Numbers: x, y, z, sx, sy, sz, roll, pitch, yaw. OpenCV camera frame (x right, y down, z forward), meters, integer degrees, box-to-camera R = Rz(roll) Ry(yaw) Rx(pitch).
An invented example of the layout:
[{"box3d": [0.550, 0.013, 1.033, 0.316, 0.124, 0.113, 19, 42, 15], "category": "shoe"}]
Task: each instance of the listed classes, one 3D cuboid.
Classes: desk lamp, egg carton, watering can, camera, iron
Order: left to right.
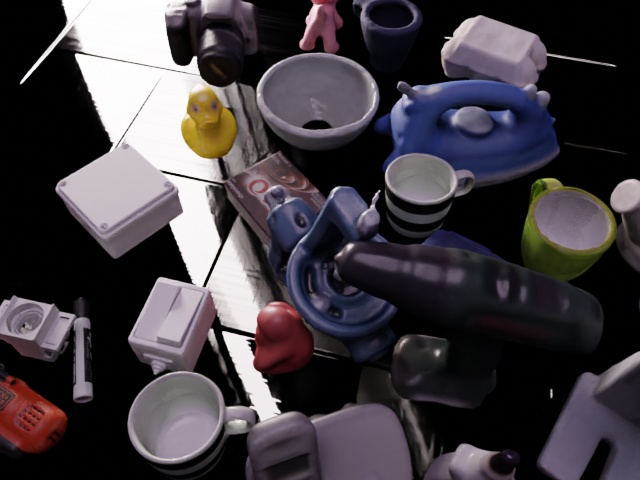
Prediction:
[{"box3d": [-0.165, -0.305, 0.863, 0.143, 0.101, 0.137, -1, 55, -2], "category": "camera"}, {"box3d": [0.206, -0.153, 0.740, 0.258, 0.141, 0.118, -5, 55, -4], "category": "iron"}, {"box3d": [0.265, -0.278, 0.873, 0.150, 0.069, 0.107, 26, 59, 16], "category": "egg carton"}, {"box3d": [0.310, 0.125, 0.505, 0.117, 0.214, 0.203, 31, 60, 19], "category": "desk lamp"}, {"box3d": [0.413, -0.041, 0.634, 0.173, 0.194, 0.100, -22, 58, -15], "category": "watering can"}]

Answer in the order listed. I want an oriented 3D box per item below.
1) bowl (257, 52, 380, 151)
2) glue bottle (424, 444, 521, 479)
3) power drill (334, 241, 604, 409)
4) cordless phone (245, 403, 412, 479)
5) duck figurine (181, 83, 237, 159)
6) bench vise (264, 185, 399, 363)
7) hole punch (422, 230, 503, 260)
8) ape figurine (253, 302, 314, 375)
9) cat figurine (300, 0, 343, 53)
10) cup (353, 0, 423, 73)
[{"box3d": [-0.003, -0.179, 0.795, 0.167, 0.075, 0.167, 1, 55, -1], "category": "bowl"}, {"box3d": [0.132, 0.200, 0.473, 0.078, 0.173, 0.037, 27, 59, 17], "category": "glue bottle"}, {"box3d": [0.124, 0.082, 0.533, 0.229, 0.208, 0.075, 7, 55, 4], "category": "power drill"}, {"box3d": [0.009, 0.181, 0.477, 0.148, 0.185, 0.094, -19, 57, -14], "category": "cordless phone"}, {"box3d": [-0.156, -0.175, 0.782, 0.077, 0.086, 0.104, -12, 56, -9], "category": "duck figurine"}, {"box3d": [-0.002, 0.010, 0.574, 0.207, 0.220, 0.122, 32, 61, 20], "category": "bench vise"}, {"box3d": [0.154, 0.035, 0.638, 0.108, 0.091, 0.101, 29, 60, 18], "category": "hole punch"}, {"box3d": [-0.044, 0.096, 0.591, 0.076, 0.092, 0.078, 26, 59, 16], "category": "ape figurine"}, {"box3d": [0.005, -0.383, 0.911, 0.067, 0.118, 0.128, 4, 55, 2], "category": "cat figurine"}, {"box3d": [0.094, -0.312, 0.877, 0.117, 0.095, 0.092, 36, 62, 22], "category": "cup"}]
